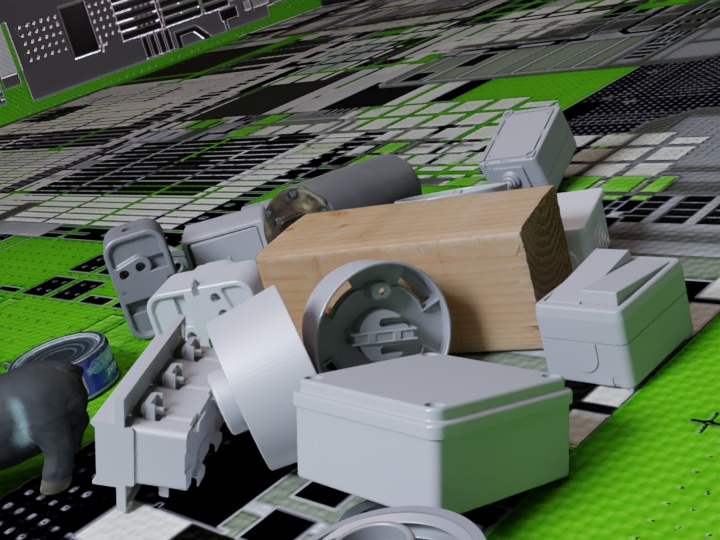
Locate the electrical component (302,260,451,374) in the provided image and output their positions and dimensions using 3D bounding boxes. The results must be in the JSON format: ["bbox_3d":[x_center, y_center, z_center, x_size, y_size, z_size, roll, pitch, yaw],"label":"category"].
[{"bbox_3d":[0.011,0.041,0.696,0.099,0.099,0.064,-20,13,-13],"label":"electrical component"}]

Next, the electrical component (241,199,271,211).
[{"bbox_3d":[-0.113,-0.033,1.078,0.077,0.047,0.065,-16,19,-1],"label":"electrical component"}]

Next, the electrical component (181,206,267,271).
[{"bbox_3d":[-0.114,-0.017,1.011,0.096,0.061,0.061,-15,19,1],"label":"electrical component"}]

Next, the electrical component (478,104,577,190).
[{"bbox_3d":[0.161,-0.104,1.034,0.062,0.061,0.096,-3,44,38],"label":"electrical component"}]

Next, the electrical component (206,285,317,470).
[{"bbox_3d":[-0.058,0.070,0.658,0.060,0.108,0.108,-24,20,-6],"label":"electrical component"}]

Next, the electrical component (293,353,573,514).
[{"bbox_3d":[0.038,0.084,0.572,0.109,0.056,0.109,-7,9,-42],"label":"electrical component"}]

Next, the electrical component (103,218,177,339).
[{"bbox_3d":[-0.190,0.006,0.954,0.054,0.095,0.059,-18,19,-8],"label":"electrical component"}]

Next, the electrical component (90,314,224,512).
[{"bbox_3d":[-0.121,0.091,0.698,0.063,0.078,0.121,7,23,6],"label":"electrical component"}]

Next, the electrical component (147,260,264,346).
[{"bbox_3d":[-0.121,0.028,0.902,0.095,0.053,0.059,-10,20,15],"label":"electrical component"}]

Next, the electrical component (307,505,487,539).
[{"bbox_3d":[0.011,0.144,0.460,0.108,0.060,0.108,-14,19,5],"label":"electrical component"}]

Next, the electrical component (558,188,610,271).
[{"bbox_3d":[0.144,-0.022,0.840,0.100,0.048,0.099,-6,21,26],"label":"electrical component"}]

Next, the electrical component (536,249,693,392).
[{"bbox_3d":[0.163,0.024,0.676,0.062,0.061,0.096,4,27,45],"label":"electrical component"}]

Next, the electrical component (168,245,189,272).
[{"bbox_3d":[-0.200,-0.009,1.090,0.044,0.044,0.065,-27,27,-31],"label":"electrical component"}]

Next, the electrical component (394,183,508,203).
[{"bbox_3d":[0.084,-0.050,0.942,0.099,0.064,0.099,-14,19,5],"label":"electrical component"}]
